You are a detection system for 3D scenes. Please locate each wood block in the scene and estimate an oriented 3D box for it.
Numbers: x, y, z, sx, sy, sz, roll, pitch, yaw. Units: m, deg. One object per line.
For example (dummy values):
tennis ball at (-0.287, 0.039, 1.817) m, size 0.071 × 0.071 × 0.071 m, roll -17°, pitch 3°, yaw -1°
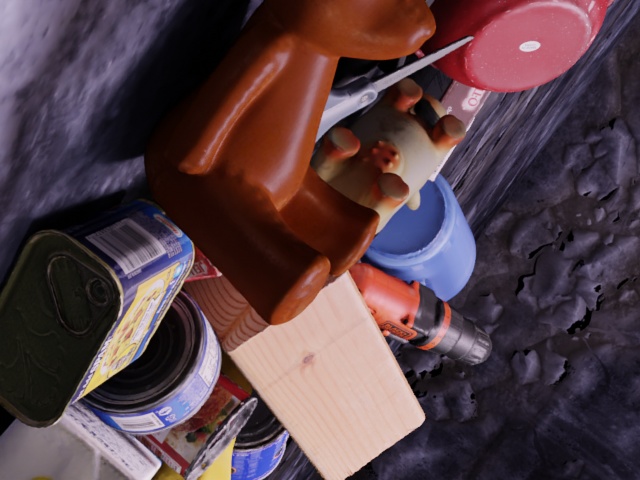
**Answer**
wood block at (-0.008, 0.074, 0.735) m, size 0.091 × 0.090 × 0.206 m, roll -34°, pitch 141°, yaw -5°

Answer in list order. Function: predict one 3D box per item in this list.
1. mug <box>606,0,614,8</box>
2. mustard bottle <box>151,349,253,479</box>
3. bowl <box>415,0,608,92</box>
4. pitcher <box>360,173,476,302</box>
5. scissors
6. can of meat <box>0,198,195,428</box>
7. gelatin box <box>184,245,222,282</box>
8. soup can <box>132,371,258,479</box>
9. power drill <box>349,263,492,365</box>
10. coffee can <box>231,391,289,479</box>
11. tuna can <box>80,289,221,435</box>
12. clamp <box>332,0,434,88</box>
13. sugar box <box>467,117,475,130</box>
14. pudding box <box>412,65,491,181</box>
mug at (0.175, -0.218, 0.823) m, size 0.117 × 0.093 × 0.081 m, roll -51°, pitch -152°, yaw 45°
mustard bottle at (-0.098, 0.130, 0.808) m, size 0.096 × 0.058 × 0.191 m, roll -21°, pitch -142°, yaw 32°
bowl at (0.141, -0.156, 0.763) m, size 0.162 × 0.055 × 0.162 m, roll -9°, pitch 148°, yaw -6°
pitcher at (0.098, 0.004, 1.128) m, size 0.145 × 0.149 × 0.242 m, roll -52°, pitch 166°, yaw -2°
scissors at (0.018, -0.097, 0.663) m, size 0.201 × 0.016 × 0.096 m, roll -36°, pitch 158°, yaw -9°
can of meat at (-0.116, 0.033, 0.540) m, size 0.102 × 0.057 × 0.083 m, roll -57°, pitch 170°, yaw 25°
gelatin box at (-0.062, -0.006, 0.610) m, size 0.073 × 0.030 × 0.089 m, roll -11°, pitch -160°, yaw 39°
soup can at (-0.100, 0.097, 0.685) m, size 0.068 × 0.102 × 0.068 m, roll -50°, pitch 169°, yaw -14°
power drill at (0.055, 0.093, 1.078) m, size 0.188 × 0.184 × 0.057 m, roll -27°, pitch -138°, yaw 47°
coffee can at (-0.077, 0.169, 1.016) m, size 0.102 × 0.103 × 0.140 m, roll -48°, pitch 168°, yaw -24°
tuna can at (-0.102, 0.067, 0.616) m, size 0.086 × 0.086 × 0.033 m, roll -49°, pitch 152°, yaw -16°
clamp at (0.052, -0.150, 0.708) m, size 0.172 × 0.039 × 0.120 m, roll -52°, pitch 178°, yaw 37°
sugar box at (0.143, -0.155, 1.056) m, size 0.093 × 0.048 × 0.176 m, roll -45°, pitch 170°, yaw -37°
pudding box at (0.104, -0.122, 0.916) m, size 0.114 × 0.039 × 0.090 m, roll -57°, pitch -160°, yaw 32°
